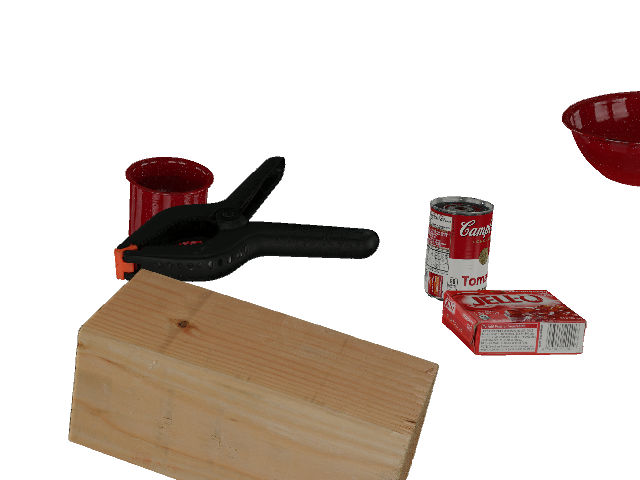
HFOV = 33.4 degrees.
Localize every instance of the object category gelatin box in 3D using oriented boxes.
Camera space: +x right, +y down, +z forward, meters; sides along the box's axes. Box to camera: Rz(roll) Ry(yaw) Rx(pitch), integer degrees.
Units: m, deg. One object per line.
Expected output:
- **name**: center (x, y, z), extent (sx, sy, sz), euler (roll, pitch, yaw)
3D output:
- **gelatin box**: center (0.145, 0.061, 0.811), extent (0.089, 0.030, 0.073), euler (1, 15, -13)

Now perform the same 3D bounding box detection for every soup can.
- **soup can**: center (0.148, 0.010, 1.151), extent (0.068, 0.102, 0.068), euler (2, 16, -1)

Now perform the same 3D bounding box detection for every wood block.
- **wood block**: center (-0.041, 0.102, 0.670), extent (0.206, 0.090, 0.090), euler (17, 28, 11)

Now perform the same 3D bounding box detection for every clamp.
- **clamp**: center (-0.078, -0.013, 0.904), extent (0.209, 0.036, 0.165), euler (-13, 35, -22)

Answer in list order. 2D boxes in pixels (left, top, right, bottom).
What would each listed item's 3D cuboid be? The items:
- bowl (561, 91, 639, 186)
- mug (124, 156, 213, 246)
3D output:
- **bowl**: center (0.303, -0.090, 0.974), extent (0.162, 0.055, 0.162), euler (-4, 23, 2)
- **mug**: center (-0.167, -0.040, 1.154), extent (0.093, 0.081, 0.117), euler (-3, 30, -20)
